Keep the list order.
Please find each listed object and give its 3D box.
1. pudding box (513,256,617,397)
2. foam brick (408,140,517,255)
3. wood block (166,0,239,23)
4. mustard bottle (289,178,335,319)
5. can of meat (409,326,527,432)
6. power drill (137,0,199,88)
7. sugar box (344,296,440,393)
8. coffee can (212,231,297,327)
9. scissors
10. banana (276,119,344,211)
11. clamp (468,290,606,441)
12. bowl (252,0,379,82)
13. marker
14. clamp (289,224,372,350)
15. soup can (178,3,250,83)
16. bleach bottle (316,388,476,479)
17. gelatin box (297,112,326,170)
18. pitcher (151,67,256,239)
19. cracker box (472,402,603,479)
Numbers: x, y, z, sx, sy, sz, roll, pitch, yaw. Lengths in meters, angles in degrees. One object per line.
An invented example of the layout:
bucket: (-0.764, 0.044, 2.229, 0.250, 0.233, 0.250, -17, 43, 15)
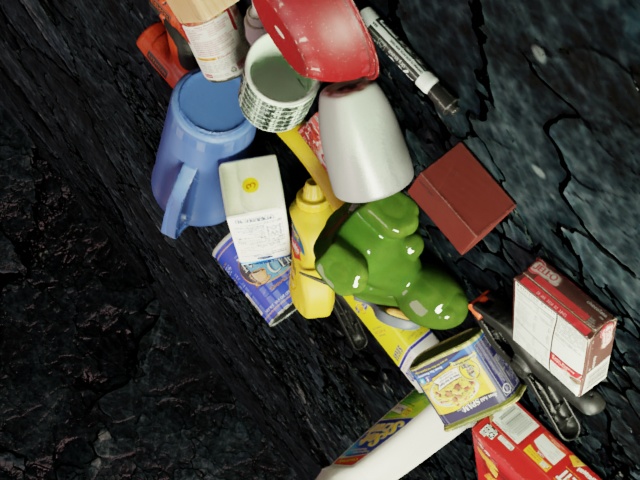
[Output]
pudding box: (0.216, 0.079, 0.956, 0.090, 0.039, 0.113, 44, 160, 31)
foam brick: (0.125, -0.037, 0.943, 0.078, 0.051, 0.053, 51, 163, 8)
wood block: (-0.140, -0.321, 1.026, 0.206, 0.090, 0.091, 60, 164, -22)
mustard bottle: (-0.009, 0.002, 1.340, 0.096, 0.058, 0.192, -103, 11, -47)
can of meat: (0.159, 0.150, 1.167, 0.102, 0.057, 0.084, -31, 94, 33)
power drill: (-0.193, -0.278, 1.320, 0.184, 0.057, 0.188, 50, 164, 11)
sugar box: (0.097, 0.111, 1.342, 0.176, 0.048, 0.093, 54, 164, 3)
coffee can: (-0.078, 0.043, 1.588, 0.140, 0.102, 0.103, 51, 164, 8)
scissors: (0.049, 0.071, 1.238, 0.202, 0.016, 0.096, 14, -167, 20)
banana: (0.005, -0.076, 1.228, 0.198, 0.037, 0.070, 55, 168, -7)
clamp: (0.213, 0.127, 1.064, 0.172, 0.039, 0.120, 51, 159, 28)
bowl: (-0.015, -0.198, 0.946, 0.162, 0.055, 0.162, 55, 173, 9)
marker: (0.075, -0.151, 0.904, 0.121, 0.020, 0.020, 49, 164, 14)
clamp: (0.018, 0.066, 1.484, 0.210, 0.036, 0.165, 52, 164, 11)
soup can: (-0.117, -0.234, 1.180, 0.069, 0.068, 0.102, 35, 156, 48)
bleach bottle: (0.080, 0.277, 1.364, 0.068, 0.250, 0.103, 57, 164, -14)
gelatin box: (0.016, -0.105, 1.146, 0.073, 0.030, 0.089, 54, 164, -4)
pitcher: (-0.151, -0.112, 1.380, 0.243, 0.144, 0.149, 116, 135, -66)
cracker box: (0.257, 0.299, 1.238, 0.164, 0.072, 0.213, 43, 162, 33)
